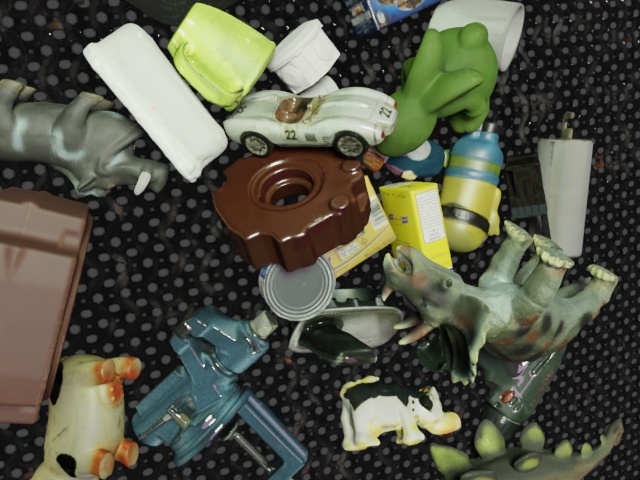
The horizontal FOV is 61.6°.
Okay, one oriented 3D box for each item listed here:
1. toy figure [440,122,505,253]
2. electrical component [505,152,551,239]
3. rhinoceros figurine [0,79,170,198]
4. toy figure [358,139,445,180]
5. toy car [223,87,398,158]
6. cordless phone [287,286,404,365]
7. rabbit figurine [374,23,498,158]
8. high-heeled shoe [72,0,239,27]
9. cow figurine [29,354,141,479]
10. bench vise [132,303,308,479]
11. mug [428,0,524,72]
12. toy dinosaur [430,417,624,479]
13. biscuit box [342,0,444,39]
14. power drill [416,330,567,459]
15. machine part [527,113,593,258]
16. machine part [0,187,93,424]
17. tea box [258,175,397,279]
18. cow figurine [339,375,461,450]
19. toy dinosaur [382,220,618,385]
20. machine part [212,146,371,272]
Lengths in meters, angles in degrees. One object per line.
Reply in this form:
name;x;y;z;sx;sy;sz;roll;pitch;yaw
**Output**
toy figure;0.199;-0.073;0.730;0.089;0.082;0.180;4;100;-40
electrical component;0.287;-0.057;0.741;0.048;0.075;0.119;-7;110;22
rhinoceros figurine;-0.255;-0.101;0.572;0.190;0.073;0.112;14;93;-19
toy figure;0.088;-0.117;0.701;0.154;0.064;0.057;7;131;-22
toy car;-0.012;-0.134;0.604;0.056;0.202;0.073;69;34;-43
cordless phone;0.047;0.113;0.651;0.146;0.184;0.088;1;93;-19
rabbit figurine;0.136;-0.165;0.634;0.121;0.159;0.170;42;71;4
high-heeled shoe;-0.196;-0.313;0.582;0.249;0.086;0.145;-21;73;-34
cow figurine;-0.273;0.226;0.600;0.127;0.085;0.194;-1;85;20
bench vise;-0.095;0.199;0.637;0.223;0.129;0.240;-43;92;-1
mug;0.201;-0.268;0.700;0.107;0.109;0.080;23;97;22
toy dinosaur;0.229;0.370;0.777;0.471;0.105;0.198;-31;112;1
biscuit box;0.132;-0.326;0.682;0.203;0.063;0.059;-30;108;-13
power drill;0.243;0.202;0.787;0.207;0.086;0.232;36;95;-16
machine part;0.351;-0.062;0.790;0.079;0.079;0.243;-1;97;-19
machine part;-0.283;0.056;0.517;0.087;0.201;0.201;12;93;-23
tea box;-0.001;-0.002;0.678;0.170;0.068;0.098;-30;106;-12
cow figurine;0.111;0.236;0.750;0.167;0.068;0.098;-1;65;-18
toy dinosaur;0.255;0.092;0.675;0.404;0.131;0.192;17;110;-39
machine part;-0.034;-0.047;0.609;0.179;0.180;0.056;-30;138;-13
